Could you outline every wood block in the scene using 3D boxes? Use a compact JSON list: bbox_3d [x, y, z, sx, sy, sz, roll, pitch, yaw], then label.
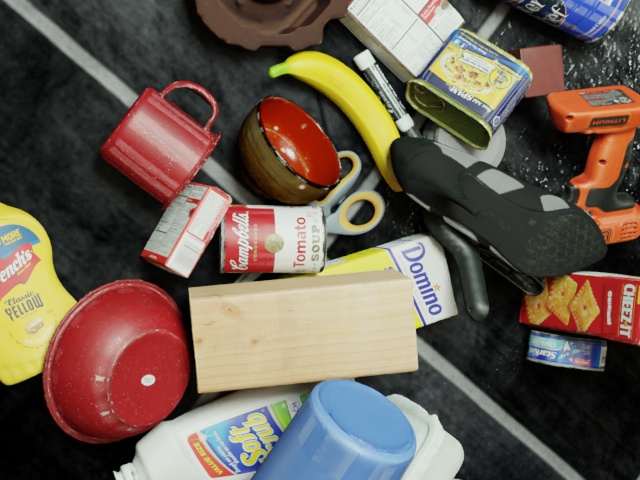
[{"bbox_3d":[-0.018,0.084,1.017,0.206,0.091,0.090,-5,96,-7],"label":"wood block"}]

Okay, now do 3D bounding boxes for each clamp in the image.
[{"bbox_3d":[0.152,0.007,1.106,0.171,0.039,0.120,51,37,9],"label":"clamp"}]

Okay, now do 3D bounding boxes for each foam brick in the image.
[{"bbox_3d":[0.218,-0.178,1.143,0.051,0.078,0.053,-9,96,-22],"label":"foam brick"}]

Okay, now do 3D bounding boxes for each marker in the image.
[{"bbox_3d":[0.075,-0.144,1.118,0.020,0.020,0.121,-37,100,-15],"label":"marker"}]

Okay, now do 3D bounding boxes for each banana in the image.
[{"bbox_3d":[0.030,-0.133,1.096,0.197,0.037,0.069,39,75,-21],"label":"banana"}]

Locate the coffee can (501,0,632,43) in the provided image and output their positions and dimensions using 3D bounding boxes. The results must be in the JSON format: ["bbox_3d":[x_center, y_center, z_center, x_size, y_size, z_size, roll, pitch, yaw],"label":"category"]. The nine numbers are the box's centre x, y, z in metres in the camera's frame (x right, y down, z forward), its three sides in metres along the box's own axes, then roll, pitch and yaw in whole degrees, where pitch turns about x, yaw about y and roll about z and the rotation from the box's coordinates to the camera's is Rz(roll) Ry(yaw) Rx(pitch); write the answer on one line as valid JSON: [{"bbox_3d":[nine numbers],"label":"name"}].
[{"bbox_3d":[0.249,-0.284,1.135,0.140,0.103,0.103,21,86,-21],"label":"coffee can"}]

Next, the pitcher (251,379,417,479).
[{"bbox_3d":[-0.003,0.257,0.987,0.149,0.145,0.243,21,115,-19],"label":"pitcher"}]

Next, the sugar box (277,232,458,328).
[{"bbox_3d":[0.052,0.058,1.112,0.176,0.048,0.093,-17,98,-18],"label":"sugar box"}]

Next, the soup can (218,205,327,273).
[{"bbox_3d":[-0.048,-0.001,1.047,0.102,0.068,0.068,1,93,-7],"label":"soup can"}]

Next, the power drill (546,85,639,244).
[{"bbox_3d":[0.271,-0.068,1.147,0.184,0.057,0.188,-9,126,-14],"label":"power drill"}]

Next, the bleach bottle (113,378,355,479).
[{"bbox_3d":[-0.079,0.204,1.063,0.250,0.068,0.102,-20,101,-16],"label":"bleach bottle"}]

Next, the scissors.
[{"bbox_3d":[-0.007,0.001,1.100,0.096,0.016,0.201,35,81,-14],"label":"scissors"}]

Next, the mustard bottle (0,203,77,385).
[{"bbox_3d":[-0.288,0.029,0.976,0.096,0.058,0.191,-27,101,-18],"label":"mustard bottle"}]

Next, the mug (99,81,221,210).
[{"bbox_3d":[-0.145,-0.097,1.002,0.081,0.093,0.117,37,104,-14],"label":"mug"}]

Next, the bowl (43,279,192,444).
[{"bbox_3d":[-0.174,0.121,0.992,0.161,0.055,0.162,-15,112,-41],"label":"bowl"}]

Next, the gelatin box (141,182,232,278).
[{"bbox_3d":[-0.128,-0.012,1.024,0.030,0.073,0.089,33,80,-28],"label":"gelatin box"}]

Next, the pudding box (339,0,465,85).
[{"bbox_3d":[0.083,-0.232,1.111,0.113,0.039,0.090,42,80,-16],"label":"pudding box"}]

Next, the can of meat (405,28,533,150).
[{"bbox_3d":[0.152,-0.155,1.082,0.102,0.057,0.084,35,74,12],"label":"can of meat"}]

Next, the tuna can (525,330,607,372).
[{"bbox_3d":[0.272,0.122,1.176,0.086,0.086,0.034,8,89,-21],"label":"tuna can"}]

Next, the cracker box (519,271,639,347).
[{"bbox_3d":[0.338,0.075,1.130,0.164,0.214,0.072,6,90,-21],"label":"cracker box"}]
